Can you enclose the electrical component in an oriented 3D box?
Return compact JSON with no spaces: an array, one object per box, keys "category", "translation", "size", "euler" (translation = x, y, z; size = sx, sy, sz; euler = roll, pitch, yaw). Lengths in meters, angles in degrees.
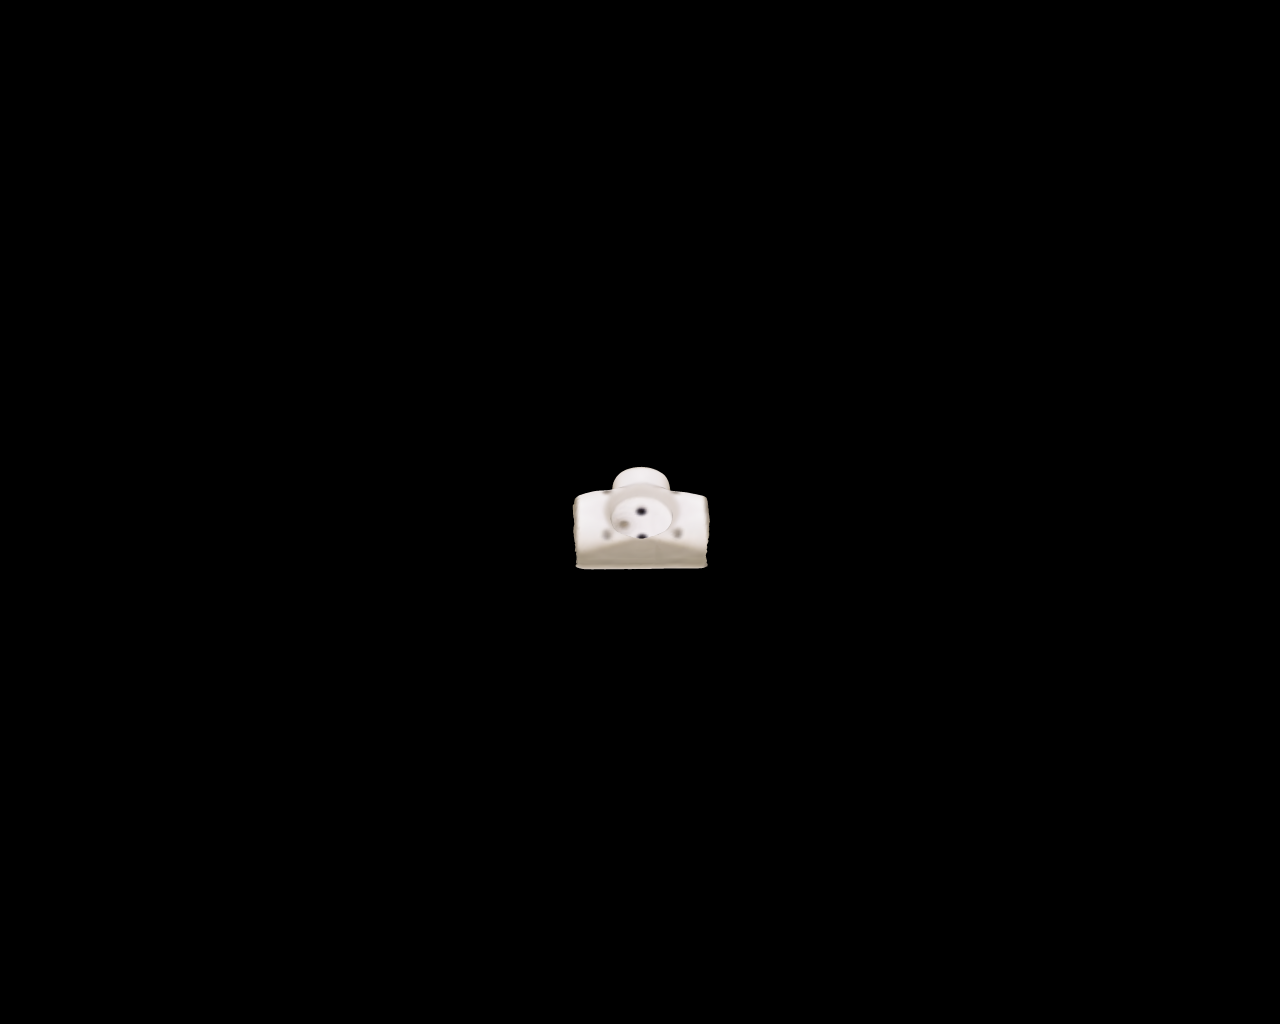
[{"category":"electrical component","translation":[0.001,-0.003,0.650],"size":[0.077,0.079,0.044],"euler":[0,-37,0]}]
